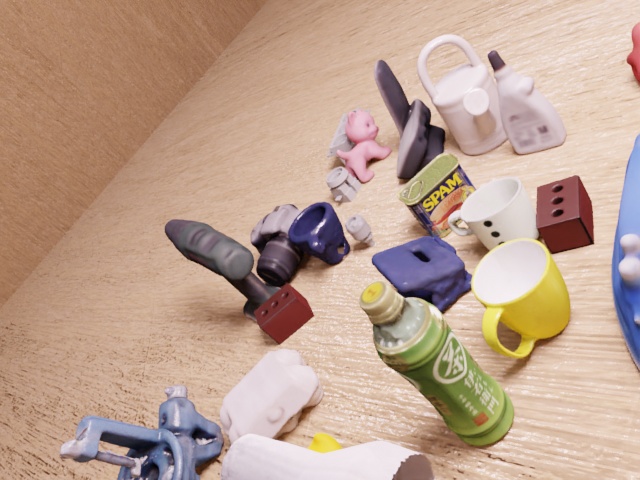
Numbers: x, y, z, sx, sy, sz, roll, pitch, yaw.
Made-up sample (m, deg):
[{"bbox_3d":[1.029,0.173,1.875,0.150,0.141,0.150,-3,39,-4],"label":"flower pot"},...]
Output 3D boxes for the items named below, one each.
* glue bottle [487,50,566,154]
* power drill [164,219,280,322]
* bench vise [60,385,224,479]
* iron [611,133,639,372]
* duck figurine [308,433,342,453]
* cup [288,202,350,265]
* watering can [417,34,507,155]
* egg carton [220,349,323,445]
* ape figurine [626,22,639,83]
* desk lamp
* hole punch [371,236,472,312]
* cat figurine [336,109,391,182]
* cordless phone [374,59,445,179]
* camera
[{"bbox_3d":[0.284,-0.200,0.820,0.077,0.173,0.037,-9,43,44],"label":"glue bottle"},{"bbox_3d":[-0.158,0.050,0.984,0.076,0.209,0.228,-52,31,-17],"label":"power drill"},{"bbox_3d":[-0.239,0.279,0.766,0.121,0.220,0.207,-38,30,8],"label":"bench vise"},{"bbox_3d":[0.323,-0.007,0.549,0.118,0.142,0.258,-6,45,46],"label":"iron"},{"bbox_3d":[-0.023,0.266,0.661,0.077,0.086,0.105,-4,47,48],"label":"duck figurine"},{"bbox_3d":[0.009,0.003,0.962,0.091,0.095,0.117,-34,30,14],"label":"cup"},{"bbox_3d":[0.231,-0.237,0.911,0.101,0.194,0.172,-45,29,-5],"label":"watering can"},{"bbox_3d":[-0.069,0.224,0.788,0.150,0.070,0.107,-46,29,-6],"label":"egg carton"},{"bbox_3d":[0.453,-0.259,0.778,0.076,0.092,0.077,-52,31,-17],"label":"ape figurine"},{"bbox_3d":[0.024,0.247,0.499,0.202,0.214,0.118,-7,45,46],"label":"desk lamp"},{"bbox_3d":[0.136,0.038,0.767,0.101,0.091,0.108,-42,29,1],"label":"hole punch"},{"bbox_3d":[0.076,-0.195,1.122,0.067,0.118,0.128,4,53,52],"label":"cat figurine"},{"bbox_3d":[0.137,-0.212,1.002,0.094,0.185,0.147,-25,34,28],"label":"cordless phone"},{"bbox_3d":[-0.079,0.010,1.052,0.142,0.101,0.137,-9,43,44],"label":"camera"}]
